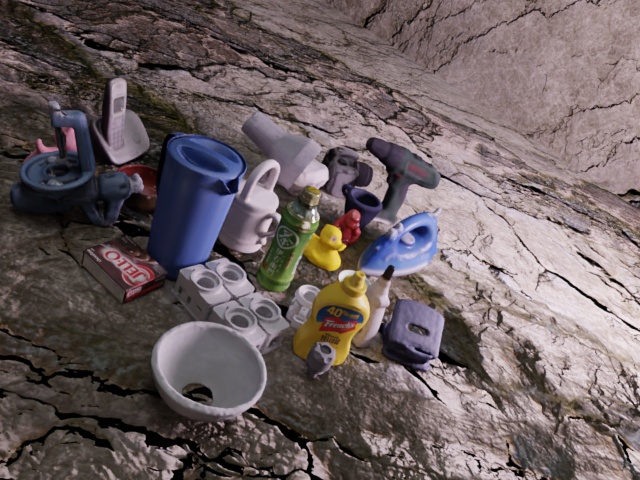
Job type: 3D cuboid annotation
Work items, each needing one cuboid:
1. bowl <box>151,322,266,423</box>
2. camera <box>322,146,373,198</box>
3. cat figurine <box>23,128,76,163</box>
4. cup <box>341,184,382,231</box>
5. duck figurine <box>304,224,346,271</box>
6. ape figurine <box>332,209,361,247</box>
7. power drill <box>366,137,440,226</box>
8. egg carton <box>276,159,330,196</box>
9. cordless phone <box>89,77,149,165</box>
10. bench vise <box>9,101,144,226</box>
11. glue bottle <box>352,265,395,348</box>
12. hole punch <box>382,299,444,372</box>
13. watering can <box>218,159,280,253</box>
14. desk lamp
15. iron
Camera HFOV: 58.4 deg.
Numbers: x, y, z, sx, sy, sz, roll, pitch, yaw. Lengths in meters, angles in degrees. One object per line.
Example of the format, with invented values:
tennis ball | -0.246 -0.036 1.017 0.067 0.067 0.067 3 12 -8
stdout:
bowl | -0.166 0.201 0.825 0.168 0.074 0.167 19 32 -12
camera | 0.082 -0.187 1.560 0.137 0.101 0.143 11 34 -23
cat figurine | -0.503 -0.185 1.113 0.067 0.117 0.128 34 32 13
cup | 0.083 -0.073 1.397 0.117 0.095 0.092 42 35 25
duck figurine | 0.011 0.004 1.237 0.104 0.086 0.078 39 34 21
ape figurine | 0.063 -0.030 1.320 0.078 0.092 0.076 12 34 -22
power drill | 0.184 -0.146 1.469 0.230 0.208 0.075 12 34 -22
egg carton | -0.049 -0.172 1.472 0.107 0.069 0.151 38 33 19
cordless phone | -0.419 -0.263 1.224 0.094 0.185 0.148 28 31 4
bench vise | -0.418 -0.137 1.004 0.208 0.219 0.121 -9 45 -43
glue bottle | 0.096 0.114 1.051 0.037 0.173 0.078 2 38 -34
hole punch | 0.180 0.181 1.092 0.109 0.091 0.101 22 31 -7
watering can | -0.141 -0.081 1.149 0.173 0.194 0.101 25 31 -1
desk lamp | -0.121 -0.165 1.269 0.203 0.213 0.118 27 31 2
iron | 0.191 -0.003 1.326 0.118 0.141 0.259 42 35 25
